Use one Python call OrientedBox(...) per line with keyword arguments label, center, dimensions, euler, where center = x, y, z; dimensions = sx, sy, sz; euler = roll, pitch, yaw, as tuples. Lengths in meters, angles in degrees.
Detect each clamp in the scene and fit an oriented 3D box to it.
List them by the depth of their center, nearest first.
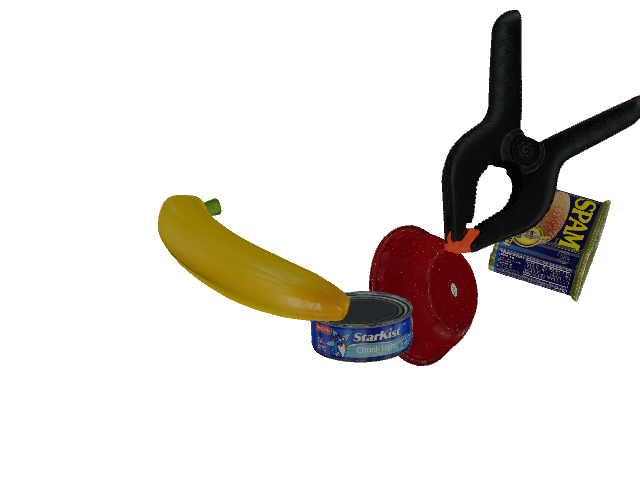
OrientedBox(label="clamp", center=(0.146, -0.060, 0.734), dimensions=(0.120, 0.171, 0.039), euler=(24, -4, 0))

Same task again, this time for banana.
OrientedBox(label="banana", center=(-0.057, 0.005, 0.683), dimensions=(0.069, 0.037, 0.198), euler=(-12, 28, -26))

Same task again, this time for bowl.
OrientedBox(label="bowl", center=(0.128, 0.059, 1.198), dimensions=(0.055, 0.162, 0.161), euler=(-12, -8, 43))

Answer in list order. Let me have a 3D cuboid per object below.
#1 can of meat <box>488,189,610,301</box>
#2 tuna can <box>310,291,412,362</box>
OrientedBox(label="can of meat", center=(0.208, -0.003, 0.970), dimensions=(0.084, 0.057, 0.102), euler=(18, 47, 17))
OrientedBox(label="tuna can", center=(0.034, 0.071, 0.885), dimensions=(0.086, 0.034, 0.086), euler=(-2, 15, 0))
